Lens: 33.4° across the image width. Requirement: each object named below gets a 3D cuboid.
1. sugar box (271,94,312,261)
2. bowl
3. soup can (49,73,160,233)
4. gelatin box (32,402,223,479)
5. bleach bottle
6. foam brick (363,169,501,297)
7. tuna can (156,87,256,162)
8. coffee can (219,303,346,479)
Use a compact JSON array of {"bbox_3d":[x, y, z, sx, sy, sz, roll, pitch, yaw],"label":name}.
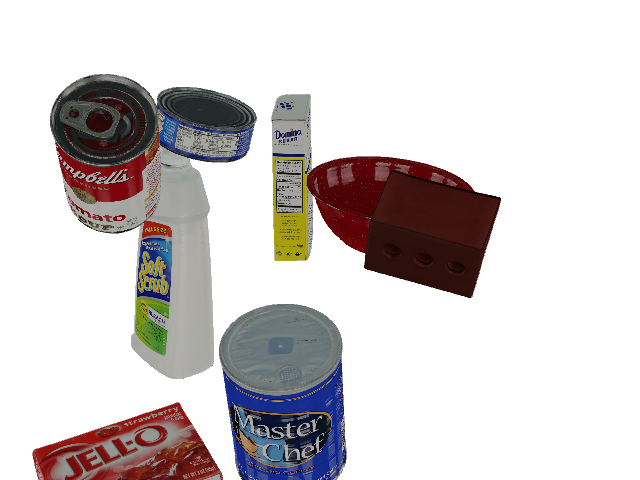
[{"bbox_3d":[-0.033,-0.073,1.242,0.048,0.176,0.093,-1,25,4],"label":"sugar box"},{"bbox_3d":[0.064,-0.027,1.018,0.162,0.055,0.162,4,25,-2],"label":"bowl"},{"bbox_3d":[-0.142,-0.056,0.718,0.068,0.068,0.102,0,-25,-7],"label":"soup can"},{"bbox_3d":[-0.106,0.130,0.586,0.089,0.030,0.073,-15,29,-20],"label":"gelatin box"},{"bbox_3d":[-0.155,0.015,1.112,0.067,0.251,0.103,-17,33,-35],"label":"bleach bottle"},{"bbox_3d":[0.075,-0.004,0.718,0.078,0.051,0.053,15,-41,10],"label":"foam brick"},{"bbox_3d":[-0.099,-0.099,0.910,0.086,0.034,0.086,12,26,-6],"label":"tuna can"},{"bbox_3d":[-0.030,0.140,0.926,0.103,0.140,0.103,-2,39,2],"label":"coffee can"}]
